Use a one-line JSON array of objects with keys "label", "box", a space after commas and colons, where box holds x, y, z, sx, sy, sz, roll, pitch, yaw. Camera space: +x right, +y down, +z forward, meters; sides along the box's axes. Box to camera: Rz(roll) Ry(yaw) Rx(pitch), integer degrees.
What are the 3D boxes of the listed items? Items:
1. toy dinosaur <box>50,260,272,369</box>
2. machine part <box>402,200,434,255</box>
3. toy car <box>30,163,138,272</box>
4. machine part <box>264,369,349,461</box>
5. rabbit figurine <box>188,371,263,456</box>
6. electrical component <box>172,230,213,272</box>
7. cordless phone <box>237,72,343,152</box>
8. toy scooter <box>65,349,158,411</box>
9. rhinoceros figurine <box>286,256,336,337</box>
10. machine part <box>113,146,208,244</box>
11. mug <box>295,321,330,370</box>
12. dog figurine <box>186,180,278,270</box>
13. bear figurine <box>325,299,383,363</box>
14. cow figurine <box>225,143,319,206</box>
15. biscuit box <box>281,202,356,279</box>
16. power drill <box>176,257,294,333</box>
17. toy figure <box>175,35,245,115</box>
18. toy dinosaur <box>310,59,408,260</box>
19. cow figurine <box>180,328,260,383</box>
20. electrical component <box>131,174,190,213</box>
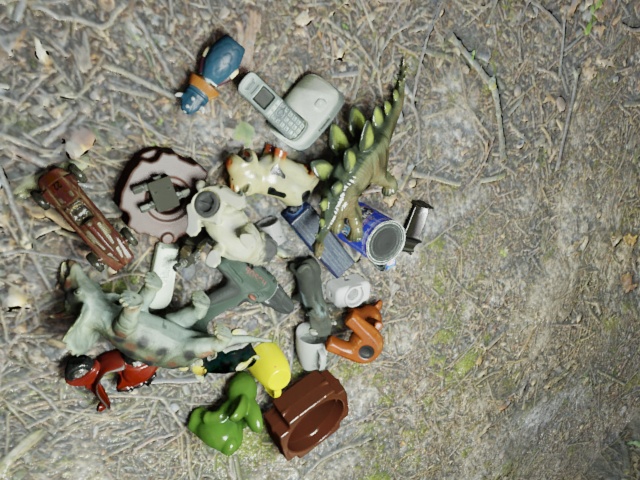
[{"label": "toy dinosaur", "box": [-0.303, 0.175, 1.001, 0.404, 0.131, 0.192, 33, 119, -25]}, {"label": "machine part", "box": [0.228, -0.031, 1.330, 0.084, 0.039, 0.138, 16, 104, -30]}, {"label": "toy car", "box": [-0.397, -0.035, 0.914, 0.089, 0.053, 0.202, -39, 103, -16]}, {"label": "machine part", "box": [-0.032, 0.428, 1.323, 0.201, 0.087, 0.201, -31, 141, -21]}, {"label": "rabbit figurine", "box": [-0.199, 0.379, 1.205, 0.121, 0.159, 0.170, 31, 78, -27]}, {"label": "electrical component", "box": [-0.238, 0.018, 1.040, 0.045, 0.102, 0.078, 30, 113, 3]}, {"label": "cordless phone", "box": [-0.060, -0.273, 1.023, 0.184, 0.089, 0.146, 40, 89, -33]}, {"label": "toy scooter", "box": [-0.402, 0.274, 1.068, 0.184, 0.075, 0.135, -11, 117, -23]}, {"label": "rhinoceros figurine", "box": [-0.013, 0.127, 1.212, 0.073, 0.112, 0.190, -21, 113, -24]}, {"label": "machine part", "box": [-0.285, -0.081, 0.989, 0.179, 0.056, 0.179, -12, 115, -26]}, {"label": "mug", "box": [-0.013, 0.265, 1.281, 0.081, 0.110, 0.107, -16, 131, -26]}, {"label": "dog figurine", "box": [-0.162, -0.028, 1.025, 0.121, 0.190, 0.172, -16, 85, 10]}, {"label": "bear figurine", "box": [0.093, 0.201, 1.281, 0.132, 0.196, 0.120, 33, 111, -12]}, {"label": "cow figurine", "box": [-0.102, -0.122, 1.066, 0.194, 0.086, 0.127, 22, 92, -37]}, {"label": "biscuit box", "box": [-0.002, -0.004, 1.190, 0.063, 0.059, 0.202, -43, 127, -6]}, {"label": "power drill", "box": [-0.180, 0.138, 1.136, 0.207, 0.086, 0.231, -38, 124, -6]}, {"label": "toy figure", "box": [-0.193, -0.287, 0.950, 0.154, 0.064, 0.057, -52, 165, 5]}, {"label": "toy dinosaur", "box": [0.090, -0.165, 1.110, 0.471, 0.105, 0.198, -61, 145, -23]}, {"label": "cow figurine", "box": [-0.219, 0.259, 1.156, 0.167, 0.098, 0.068, -15, 125, -25]}, {"label": "electrical component", "box": [-0.278, -0.084, 0.945, 0.094, 0.021, 0.063, -23, 118, -20]}]
